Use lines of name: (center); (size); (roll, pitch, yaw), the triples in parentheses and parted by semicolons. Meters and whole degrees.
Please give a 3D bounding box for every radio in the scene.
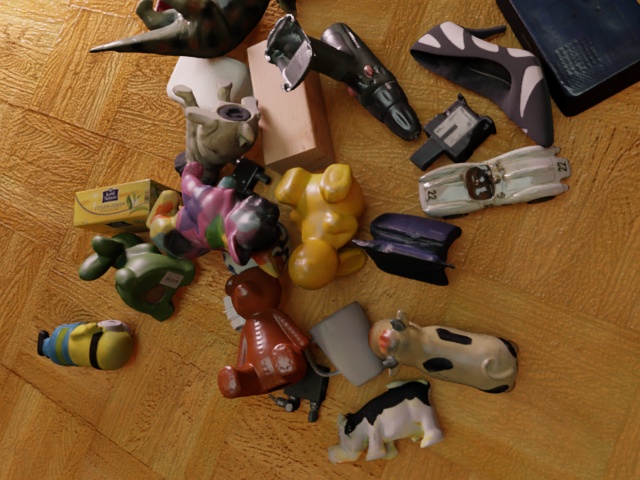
radio: (0.346, -0.299, 0.733); (0.131, 0.073, 0.229); (-26, 73, 15)

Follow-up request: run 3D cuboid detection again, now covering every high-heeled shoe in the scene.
high-heeled shoe: (0.222, -0.217, 0.755); (0.145, 0.086, 0.249); (-15, 60, 6)

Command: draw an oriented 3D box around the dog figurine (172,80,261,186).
dog figurine: (-0.165, -0.138, 0.867); (0.172, 0.121, 0.190); (55, 146, 42)

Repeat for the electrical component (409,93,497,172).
electrical component: (0.189, -0.144, 0.782); (0.119, 0.047, 0.075); (-48, 67, 9)

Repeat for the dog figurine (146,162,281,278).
dog figurine: (-0.148, -0.007, 0.783); (0.191, 0.108, 0.219); (-49, 50, 11)

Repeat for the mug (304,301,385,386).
mug: (0.037, 0.159, 0.772); (0.109, 0.080, 0.107); (-35, 77, 4)

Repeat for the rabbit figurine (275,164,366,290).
rabbit figurine: (-0.002, -0.002, 0.777); (0.122, 0.162, 0.173); (0, 59, 21)

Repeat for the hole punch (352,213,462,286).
hole punch: (0.132, 0.001, 0.748); (0.142, 0.115, 0.092); (17, 79, 24)

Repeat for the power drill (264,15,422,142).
power drill: (0.035, -0.242, 0.785); (0.086, 0.207, 0.232); (-51, 55, 40)

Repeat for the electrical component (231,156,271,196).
electrical component: (-0.129, -0.107, 0.923); (0.094, 0.021, 0.063); (34, 95, 24)

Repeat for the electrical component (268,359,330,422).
electrical component: (-0.030, 0.214, 0.809); (0.078, 0.045, 0.102); (14, 86, 26)

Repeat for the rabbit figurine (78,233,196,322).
rabbit figurine: (-0.328, 0.048, 0.922); (0.170, 0.159, 0.121); (38, 106, 39)

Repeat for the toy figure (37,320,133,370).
toy figure: (-0.416, 0.190, 0.958); (0.180, 0.082, 0.089); (-9, 90, 16)

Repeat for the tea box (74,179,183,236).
tea box: (-0.341, -0.054, 0.962); (0.170, 0.098, 0.068); (-6, 78, 24)

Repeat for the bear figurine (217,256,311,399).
bear figurine: (-0.087, 0.115, 0.768); (0.120, 0.131, 0.196); (-21, 70, 11)

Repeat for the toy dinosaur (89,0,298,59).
toy dinosaur: (-0.169, -0.385, 0.895); (0.405, 0.131, 0.192); (-42, 102, 5)

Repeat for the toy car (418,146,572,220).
toy car: (0.238, -0.078, 0.744); (0.202, 0.056, 0.073); (-11, 76, 21)

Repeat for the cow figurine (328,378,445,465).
cow figurine: (0.081, 0.252, 0.742); (0.167, 0.068, 0.098); (-20, 68, 15)

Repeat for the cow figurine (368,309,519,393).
cow figurine: (0.156, 0.147, 0.699); (0.195, 0.127, 0.085); (10, 81, 22)
